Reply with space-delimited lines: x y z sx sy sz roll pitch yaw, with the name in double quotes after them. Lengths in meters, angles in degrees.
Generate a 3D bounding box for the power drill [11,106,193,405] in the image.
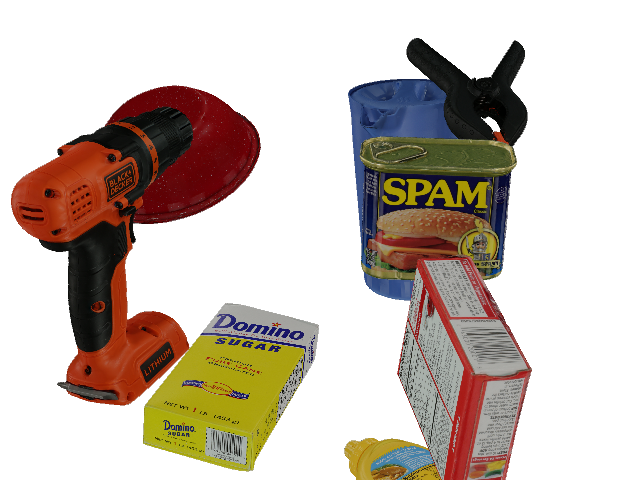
-0.142 0.008 0.772 0.057 0.188 0.184 7 26 26 "power drill"

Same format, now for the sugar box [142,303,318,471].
-0.070 0.117 0.897 0.093 0.048 0.176 13 30 11 "sugar box"

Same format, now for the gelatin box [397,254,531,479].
0.064 0.061 0.493 0.030 0.073 0.089 -2 34 -12 "gelatin box"

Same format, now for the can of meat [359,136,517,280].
0.076 -0.021 0.717 0.102 0.084 0.057 2 24 4 "can of meat"

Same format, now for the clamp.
0.143 -0.141 1.025 0.120 0.039 0.171 2 44 2 "clamp"

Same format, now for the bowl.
-0.138 -0.088 0.947 0.162 0.055 0.162 -9 43 9 "bowl"

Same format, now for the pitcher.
0.108 -0.063 1.236 0.149 0.243 0.145 -6 22 -8 "pitcher"

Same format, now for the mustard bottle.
0.089 0.228 0.971 0.096 0.058 0.192 -15 25 -36 "mustard bottle"
